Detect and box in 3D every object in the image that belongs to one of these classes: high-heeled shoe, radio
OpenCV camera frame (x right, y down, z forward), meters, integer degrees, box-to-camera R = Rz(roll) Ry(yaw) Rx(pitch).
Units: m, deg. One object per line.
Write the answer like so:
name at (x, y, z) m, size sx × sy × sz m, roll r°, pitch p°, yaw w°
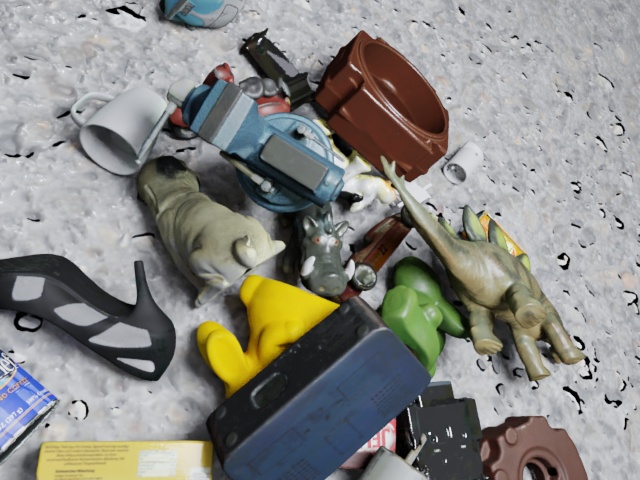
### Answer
high-heeled shoe at (-0.288, 0.093, 0.597) m, size 0.249 × 0.086 × 0.145 m, roll -2°, pitch 101°, yaw -6°
radio at (-0.001, 0.177, 0.584) m, size 0.229 × 0.073 × 0.131 m, roll -40°, pitch 125°, yaw -6°

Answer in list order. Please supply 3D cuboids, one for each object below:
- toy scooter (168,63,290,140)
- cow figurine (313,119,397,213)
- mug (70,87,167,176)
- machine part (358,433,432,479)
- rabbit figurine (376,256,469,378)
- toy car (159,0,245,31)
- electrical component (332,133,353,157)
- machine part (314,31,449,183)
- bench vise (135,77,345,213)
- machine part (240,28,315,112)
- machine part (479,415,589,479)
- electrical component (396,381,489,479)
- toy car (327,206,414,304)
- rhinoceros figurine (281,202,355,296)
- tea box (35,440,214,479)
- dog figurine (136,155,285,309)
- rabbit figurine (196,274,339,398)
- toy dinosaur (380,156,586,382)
toy scooter at (-0.112, -0.191, 0.735) m, size 0.184 × 0.135 × 0.075 m, roll -13°, pitch 73°, yaw -29°
cow figurine at (0.029, -0.093, 0.789) m, size 0.167 × 0.098 × 0.068 m, roll 41°, pitch 19°, yaw -7°
mug at (-0.255, -0.152, 0.694) m, size 0.109 × 0.080 × 0.107 m, roll 29°, pitch 50°, yaw -5°
machine part at (0.054, 0.326, 0.608) m, size 0.079 × 0.079 × 0.243 m, roll 39°, pitch 73°, yaw -5°
rabbit figurine at (0.136, 0.096, 0.742) m, size 0.159 × 0.121 × 0.170 m, roll 37°, pitch 45°, yaw -10°
toy car at (-0.167, -0.378, 0.817) m, size 0.102 × 0.109 × 0.162 m, roll 36°, pitch 45°, yaw -33°
electrical component at (0.037, -0.183, 0.847) m, size 0.119 × 0.048 × 0.075 m, roll 48°, pitch 57°, yaw 1°
machine part at (0.100, -0.201, 0.800) m, size 0.201 × 0.087 × 0.201 m, roll 39°, pitch 38°, yaw -18°
bench vise at (-0.076, -0.109, 0.655) m, size 0.224 × 0.240 × 0.128 m, roll 20°, pitch 92°, yaw -2°
machine part at (-0.069, -0.262, 0.840) m, size 0.084 × 0.039 × 0.139 m, roll -34°, pitch 87°, yaw -25°
machine part at (0.294, 0.333, 0.746) m, size 0.179 × 0.056 × 0.179 m, roll 9°, pitch 67°, yaw -22°
electrical component at (0.154, 0.257, 0.714) m, size 0.115 × 0.058 × 0.134 m, roll 1°, pitch 70°, yaw -26°
toy car at (0.078, 0.016, 0.760) m, size 0.053 × 0.089 × 0.202 m, roll 41°, pitch 59°, yaw 1°
rhinoceros figurine at (-0.001, -0.002, 0.702) m, size 0.073 × 0.112 × 0.190 m, roll 11°, pitch 43°, yaw -19°
tea box at (-0.200, 0.256, 0.550) m, size 0.169 × 0.068 × 0.098 m, roll 9°, pitch 65°, yaw -19°
dog figurine at (-0.147, -0.031, 0.638) m, size 0.121 × 0.172 × 0.190 m, roll -35°, pitch 92°, yaw -38°
rabbit figurine at (-0.063, 0.137, 0.637) m, size 0.162 × 0.122 × 0.173 m, roll 22°, pitch 81°, yaw -22°
toy dinosaur at (0.236, 0.058, 0.744) m, size 0.470 × 0.105 × 0.199 m, roll 39°, pitch 28°, yaw -36°
